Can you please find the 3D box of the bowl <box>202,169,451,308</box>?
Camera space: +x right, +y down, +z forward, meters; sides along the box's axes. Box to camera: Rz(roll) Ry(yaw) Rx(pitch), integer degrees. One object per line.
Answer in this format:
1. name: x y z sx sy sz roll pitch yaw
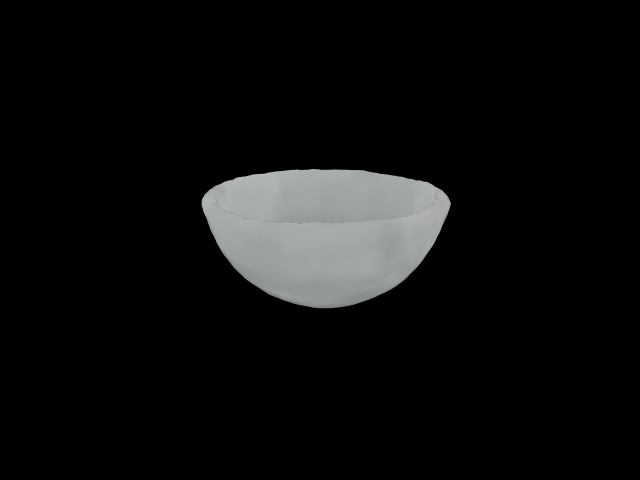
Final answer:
1. bowl: 0.004 0.001 0.400 0.167 0.075 0.167 0 19 0
